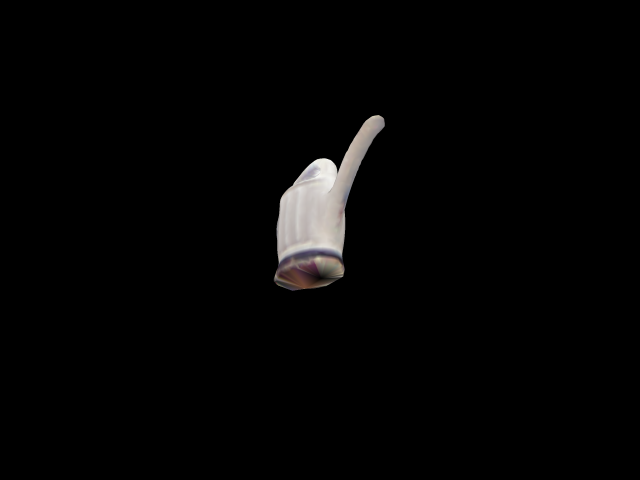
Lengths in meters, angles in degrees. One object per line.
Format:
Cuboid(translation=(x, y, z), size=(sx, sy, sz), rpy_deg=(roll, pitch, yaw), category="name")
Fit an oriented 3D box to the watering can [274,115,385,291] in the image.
Cuboid(translation=(0.003, -0.043, 0.850), size=(0.104, 0.228, 0.342), rpy_deg=(12, -26, -25), category="watering can")
